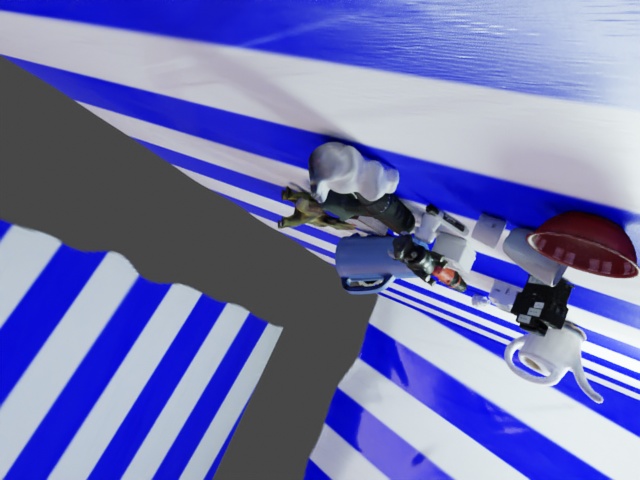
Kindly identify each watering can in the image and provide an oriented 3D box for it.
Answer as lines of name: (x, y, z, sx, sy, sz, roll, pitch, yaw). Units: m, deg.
watering can: (0.715, 0.347, 1.533, 0.102, 0.227, 0.348, 50, 162, -25)

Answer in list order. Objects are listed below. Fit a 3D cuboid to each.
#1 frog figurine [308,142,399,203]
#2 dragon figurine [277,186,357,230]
frog figurine: (0.062, -0.127, 0.948, 0.159, 0.125, 0.135, -12, 155, 5)
dragon figurine: (0.005, -0.077, 1.522, 0.242, 0.122, 0.410, 10, 179, -15)
